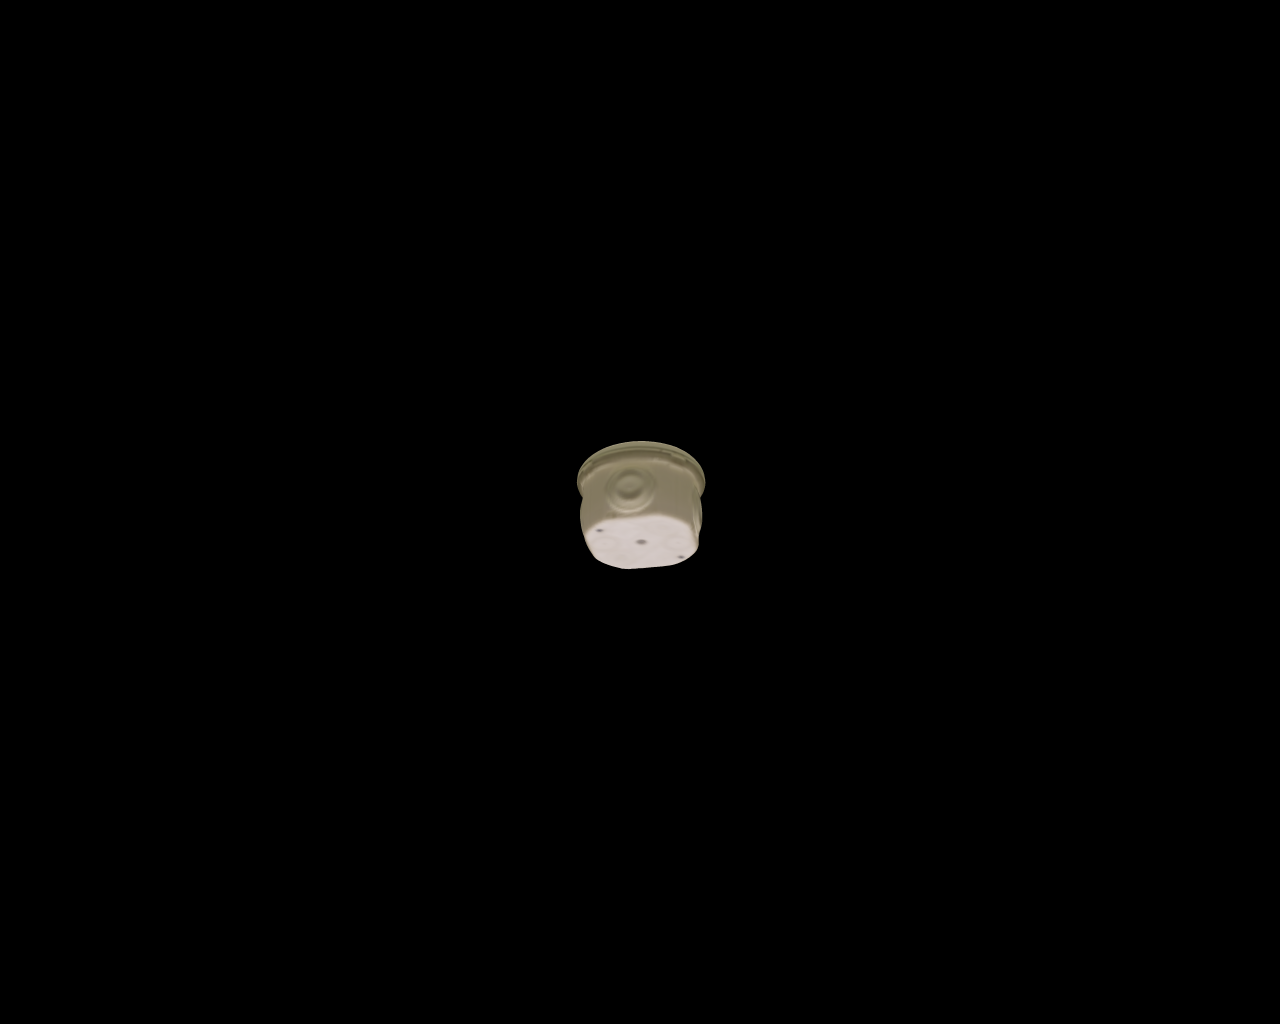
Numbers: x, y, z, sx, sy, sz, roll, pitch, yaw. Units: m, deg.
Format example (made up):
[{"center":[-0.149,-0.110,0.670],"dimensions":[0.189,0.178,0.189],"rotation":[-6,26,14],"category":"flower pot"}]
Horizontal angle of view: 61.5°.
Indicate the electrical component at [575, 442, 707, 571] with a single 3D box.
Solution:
[{"center":[0.001,-0.003,0.650],"dimensions":[0.080,0.051,0.080],"rotation":[0,-31,0],"category":"electrical component"}]
